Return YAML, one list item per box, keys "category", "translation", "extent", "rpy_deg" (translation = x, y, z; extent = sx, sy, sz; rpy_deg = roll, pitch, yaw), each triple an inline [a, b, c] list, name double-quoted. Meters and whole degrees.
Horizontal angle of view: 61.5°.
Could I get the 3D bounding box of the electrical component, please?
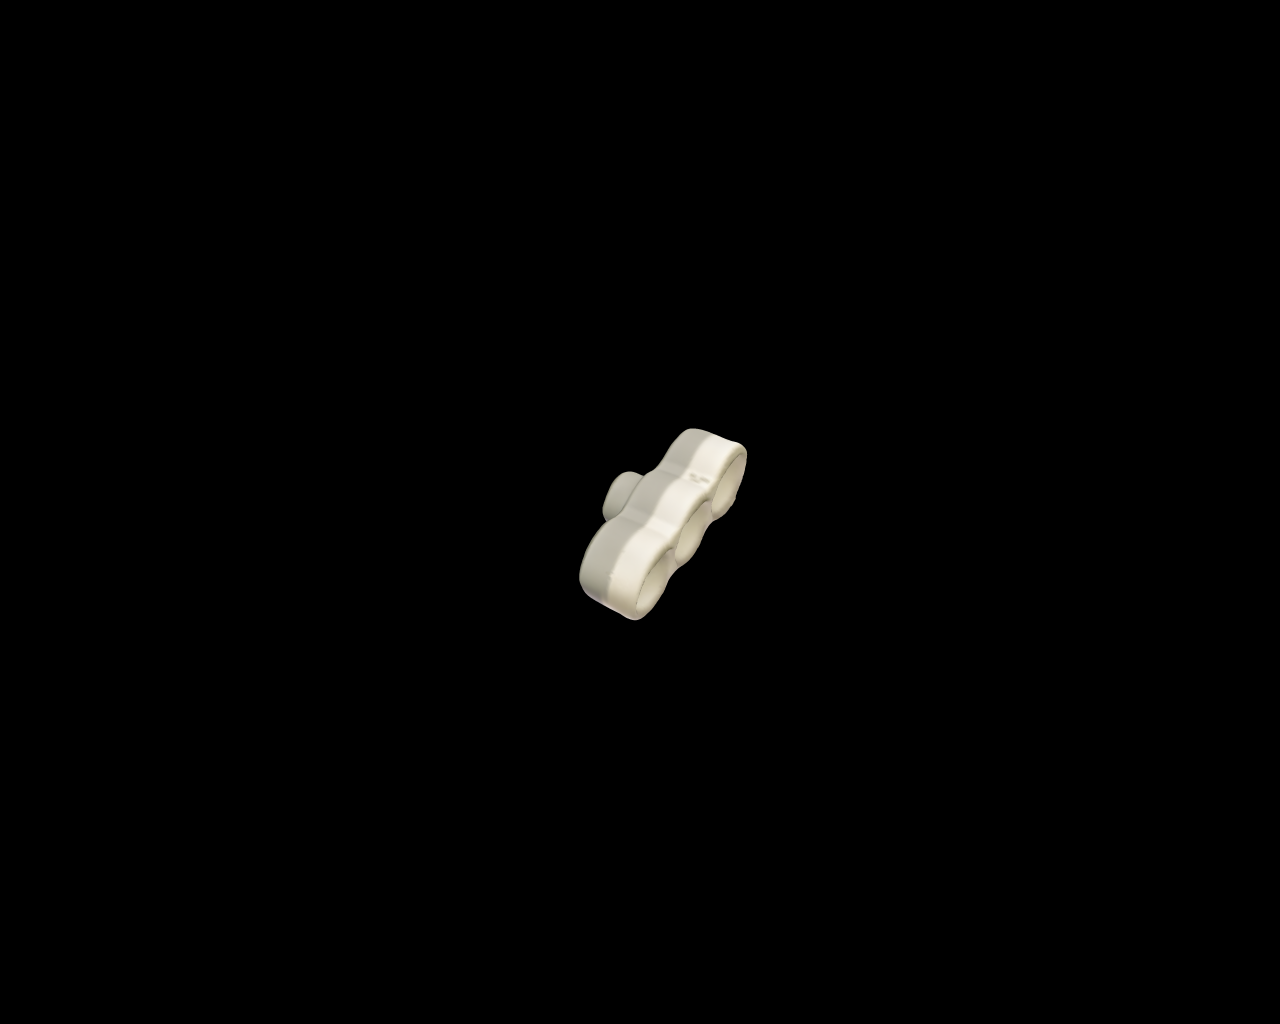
- category: "electrical component"
  translation: [0.001, -0.003, 0.650]
  extent: [0.074, 0.138, 0.052]
  rpy_deg: [25, -36, 20]
